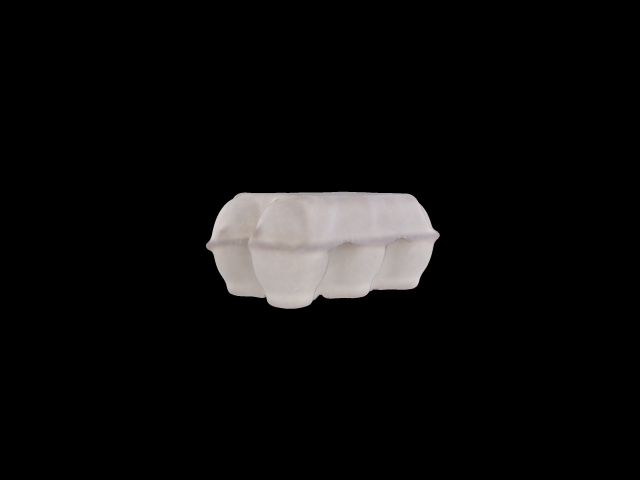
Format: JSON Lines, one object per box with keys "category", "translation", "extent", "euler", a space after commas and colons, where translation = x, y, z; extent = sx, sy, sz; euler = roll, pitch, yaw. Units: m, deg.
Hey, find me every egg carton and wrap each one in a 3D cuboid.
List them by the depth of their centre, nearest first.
{"category": "egg carton", "translation": [0.004, 0.001, 0.400], "extent": [0.151, 0.069, 0.107], "euler": [-5, 8, -40]}
